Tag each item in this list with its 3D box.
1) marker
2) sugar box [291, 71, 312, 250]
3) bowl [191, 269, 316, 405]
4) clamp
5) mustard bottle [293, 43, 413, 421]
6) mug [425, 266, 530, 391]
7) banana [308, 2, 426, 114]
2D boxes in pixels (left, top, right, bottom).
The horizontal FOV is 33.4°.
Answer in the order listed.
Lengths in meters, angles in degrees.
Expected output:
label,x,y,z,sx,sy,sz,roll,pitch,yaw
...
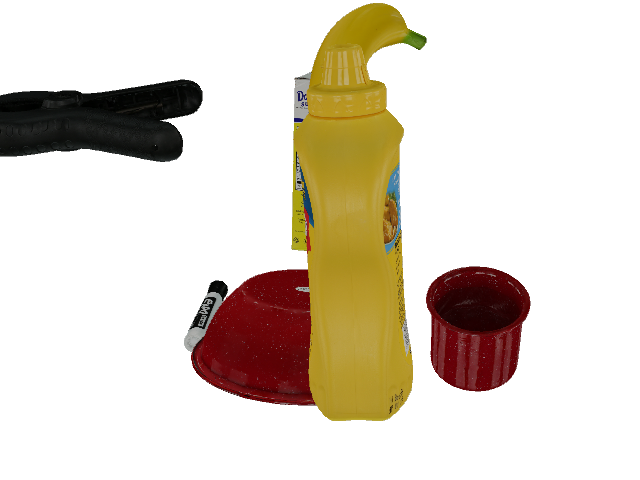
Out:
label,x,y,z,sx,sy,sz,roll,pitch,yaw
marker,-0.105,0.068,0.995,0.020,0.020,0.121,0,22,6
sugar box,0.003,-0.084,1.095,0.048,0.176,0.093,4,15,17
bowl,-0.012,0.060,0.769,0.162,0.055,0.162,2,16,-1
clamp,-0.160,-0.083,0.711,0.171,0.039,0.120,4,18,9
mustard bottle,0.018,-0.008,0.568,0.058,0.192,0.096,-1,18,7
mug,0.142,0.076,0.991,0.093,0.081,0.117,-6,39,-3
banana,0.029,-0.132,0.819,0.069,0.197,0.037,38,-42,-5
